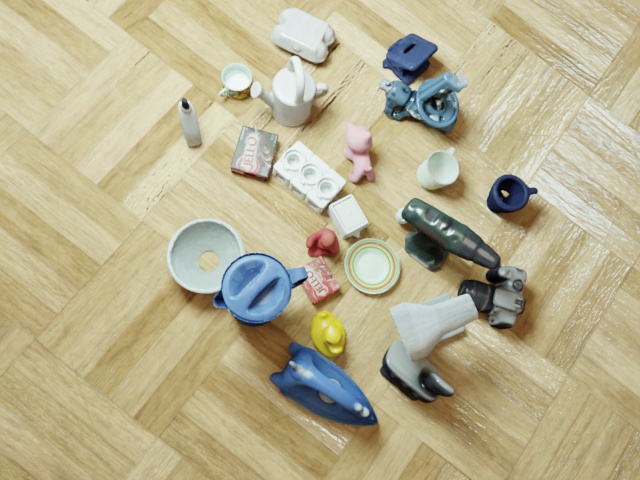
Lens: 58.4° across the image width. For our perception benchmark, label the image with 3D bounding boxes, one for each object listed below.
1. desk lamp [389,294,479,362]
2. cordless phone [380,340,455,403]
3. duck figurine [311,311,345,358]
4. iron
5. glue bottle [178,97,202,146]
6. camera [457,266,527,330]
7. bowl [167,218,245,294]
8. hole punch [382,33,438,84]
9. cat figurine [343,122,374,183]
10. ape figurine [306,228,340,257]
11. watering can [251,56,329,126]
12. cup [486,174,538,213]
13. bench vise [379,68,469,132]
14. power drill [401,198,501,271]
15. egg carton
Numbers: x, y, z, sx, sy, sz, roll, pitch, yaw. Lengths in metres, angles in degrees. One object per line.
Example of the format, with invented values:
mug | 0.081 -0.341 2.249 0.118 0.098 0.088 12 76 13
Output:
desk lamp | 0.237 0.175 1.227 0.203 0.213 0.118 -21 80 -12
cordless phone | 0.211 0.279 1.214 0.147 0.185 0.094 36 75 1
duck figurine | 0.022 0.205 1.255 0.077 0.086 0.104 -16 80 -11
iron | 0.027 0.320 1.200 0.258 0.141 0.119 32 75 0
glue bottle | -0.294 -0.274 1.275 0.037 0.173 0.078 -18 80 -11
camera | 0.397 0.121 1.322 0.137 0.100 0.143 17 75 -4
bowl | -0.248 0.041 1.260 0.167 0.074 0.167 2 77 -8
hole punch | 0.224 -0.464 1.438 0.101 0.091 0.109 45 75 4
cat figurine | 0.097 -0.211 1.346 0.067 0.117 0.128 -13 79 -11
ape figurine | 0.012 0.005 1.297 0.078 0.092 0.076 36 75 1
watering can | -0.067 -0.342 1.313 0.173 0.194 0.101 -30 83 -13
cup | 0.455 -0.104 1.386 0.118 0.095 0.092 -7 78 -10
bench vise | 0.246 -0.332 1.343 0.207 0.219 0.121 2 77 -7
power drill | 0.272 0.003 1.275 0.229 0.208 0.076 37 75 2
egg carton | -0.042 -0.506 1.419 0.150 0.069 0.107 23 75 -2
